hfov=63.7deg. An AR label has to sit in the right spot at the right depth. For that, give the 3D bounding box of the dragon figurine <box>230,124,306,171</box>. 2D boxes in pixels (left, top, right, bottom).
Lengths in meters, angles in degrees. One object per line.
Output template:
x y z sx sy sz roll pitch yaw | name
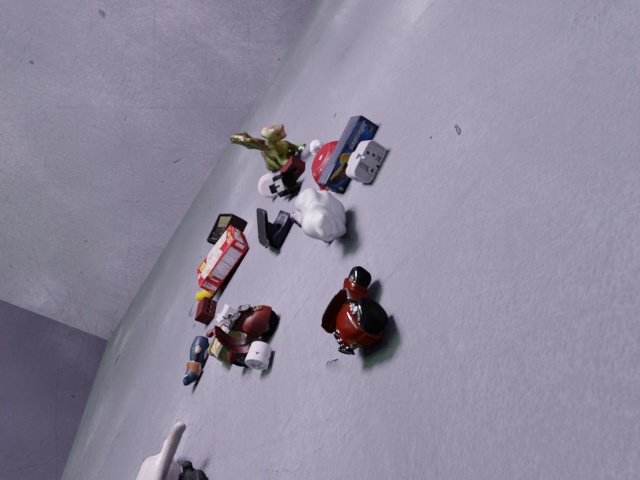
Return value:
-0.198 -0.321 1.800 0.408 0.241 0.124 -10 59 61 | dragon figurine

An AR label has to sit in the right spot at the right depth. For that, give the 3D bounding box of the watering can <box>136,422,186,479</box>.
-0.400 0.598 1.269 0.340 0.104 0.230 120 164 -45 | watering can

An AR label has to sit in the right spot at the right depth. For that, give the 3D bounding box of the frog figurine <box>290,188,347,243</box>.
0.004 -0.058 1.160 0.123 0.137 0.158 -36 -2 -10 | frog figurine
